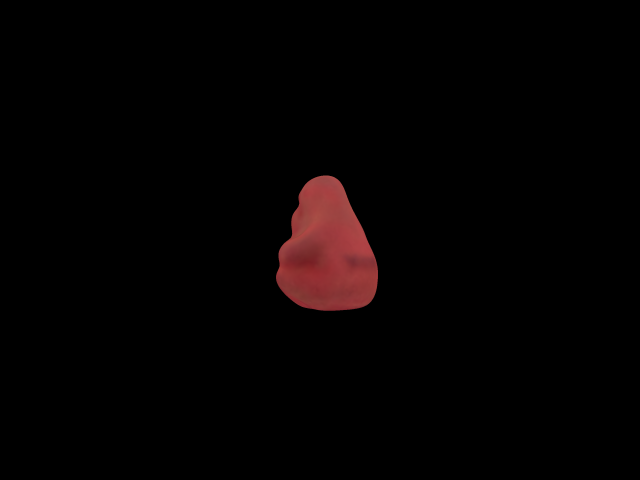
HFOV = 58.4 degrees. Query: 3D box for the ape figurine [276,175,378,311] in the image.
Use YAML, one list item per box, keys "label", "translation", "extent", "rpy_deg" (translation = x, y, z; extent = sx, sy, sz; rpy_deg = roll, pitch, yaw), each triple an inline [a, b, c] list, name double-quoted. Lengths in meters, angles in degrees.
- label: "ape figurine"
  translation: [0.004, 0.001, 0.400]
  extent: [0.078, 0.092, 0.075]
  rpy_deg: [0, 0, -39]
